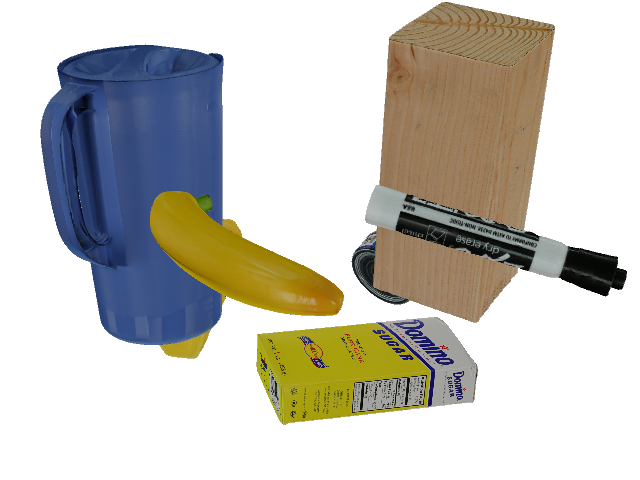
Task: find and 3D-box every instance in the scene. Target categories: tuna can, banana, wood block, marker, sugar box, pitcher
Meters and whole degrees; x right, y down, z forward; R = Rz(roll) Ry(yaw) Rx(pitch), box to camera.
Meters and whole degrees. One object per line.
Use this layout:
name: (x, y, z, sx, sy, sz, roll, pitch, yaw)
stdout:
tuna can: (0.078, 0.032, 1.224, 0.086, 0.086, 0.033, 0, 38, 47)
banana: (-0.062, 0.002, 0.682, 0.069, 0.037, 0.198, -13, 28, -27)
wood block: (0.102, -0.057, 0.786, 0.091, 0.206, 0.090, 19, 36, 25)
marker: (0.080, 0.000, 0.492, 0.121, 0.020, 0.020, 17, 3, 9)
sugar box: (0.039, 0.111, 0.939, 0.176, 0.048, 0.093, -7, 27, -14)
pitcher: (-0.149, -0.036, 0.895, 0.149, 0.243, 0.145, -6, 22, -11)

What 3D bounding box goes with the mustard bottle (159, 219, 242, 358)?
mustard bottle: (-0.120, 0.031, 1.109, 0.058, 0.096, 0.191, 4, 31, 11)
